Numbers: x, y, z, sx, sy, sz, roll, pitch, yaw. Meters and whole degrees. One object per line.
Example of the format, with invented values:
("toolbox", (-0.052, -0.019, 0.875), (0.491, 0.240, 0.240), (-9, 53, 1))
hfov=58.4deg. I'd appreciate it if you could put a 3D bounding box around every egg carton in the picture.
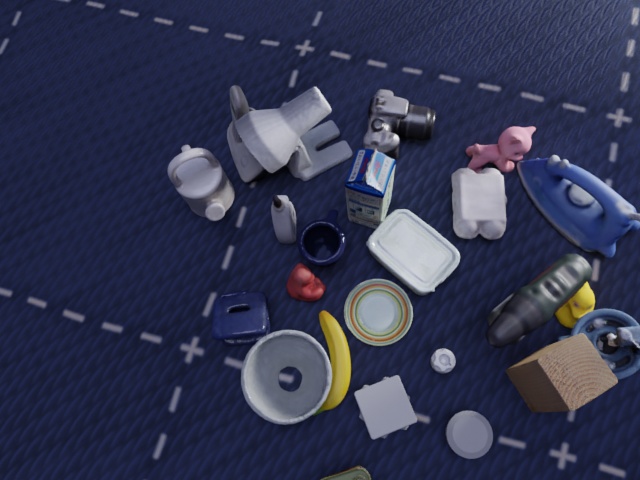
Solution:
("egg carton", (0.316, -0.073, 1.140), (0.107, 0.069, 0.150), (0, 73, 4))

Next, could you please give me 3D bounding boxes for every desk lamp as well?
("desk lamp", (-0.049, -0.206, 1.131), (0.203, 0.213, 0.118), (-29, 73, -5))

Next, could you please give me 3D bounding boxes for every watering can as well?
("watering can", (-0.232, -0.117, 1.126), (0.172, 0.194, 0.101), (39, 79, 14))

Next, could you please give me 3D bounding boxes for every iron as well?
("iron", (0.494, -0.092, 1.096), (0.119, 0.141, 0.258), (-44, 75, -9))

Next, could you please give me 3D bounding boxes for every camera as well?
("camera", (0.166, -0.238, 1.186), (0.136, 0.101, 0.143), (9, 74, 7))

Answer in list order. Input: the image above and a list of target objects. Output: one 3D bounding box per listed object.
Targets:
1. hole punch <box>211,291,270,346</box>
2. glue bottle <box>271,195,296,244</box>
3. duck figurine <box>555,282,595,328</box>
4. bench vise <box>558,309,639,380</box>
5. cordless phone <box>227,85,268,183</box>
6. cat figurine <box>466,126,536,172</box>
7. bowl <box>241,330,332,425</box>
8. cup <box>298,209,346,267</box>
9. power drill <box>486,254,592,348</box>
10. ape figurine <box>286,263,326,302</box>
("hole punch", (-0.153, 0.146, 1.093), (0.108, 0.091, 0.101), (-8, 72, 2))
("glue bottle", (-0.073, -0.051, 1.106), (0.037, 0.173, 0.078), (-2, 72, 4))
("duck figurine", (0.480, 0.107, 1.064), (0.077, 0.086, 0.104), (8, 73, 7))
("bench vise", (0.530, 0.161, 0.974), (0.207, 0.220, 0.121), (-21, 72, -2))
("cordless phone", (-0.148, -0.213, 1.155), (0.094, 0.185, 0.147), (-23, 72, -3))
("cat figurine", (0.364, -0.186, 1.147), (0.127, 0.118, 0.067), (-6, 72, 2))
("bowl", (-0.059, 0.254, 1.062), (0.167, 0.075, 0.167), (-1, 73, 4))
("cup", (0.010, 0.004, 1.124), (0.091, 0.095, 0.118), (18, 75, 10))
("power drill", (0.364, 0.121, 1.004), (0.230, 0.208, 0.075), (-39, 74, -8))
("ape figurine", (-0.031, 0.079, 1.105), (0.076, 0.092, 0.078), (-14, 72, 0))
